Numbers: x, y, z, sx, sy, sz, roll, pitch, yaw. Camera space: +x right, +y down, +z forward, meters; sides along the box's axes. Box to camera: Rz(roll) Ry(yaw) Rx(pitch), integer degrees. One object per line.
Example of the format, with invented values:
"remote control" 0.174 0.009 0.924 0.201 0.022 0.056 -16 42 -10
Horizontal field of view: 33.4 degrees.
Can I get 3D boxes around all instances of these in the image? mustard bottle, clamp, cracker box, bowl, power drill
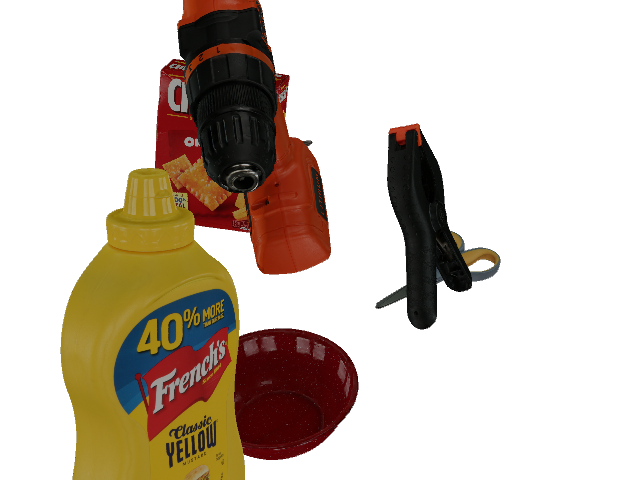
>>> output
"mustard bottle" -0.080 0.060 0.517 0.058 0.192 0.096 13 21 39
"clamp" 0.087 -0.011 0.916 0.039 0.171 0.120 -13 18 23
"cracker box" -0.136 -0.123 1.438 0.164 0.214 0.072 9 23 5
"bowl" -0.042 0.157 1.027 0.162 0.055 0.162 -3 37 2
"power drill" -0.038 -0.061 0.670 0.057 0.184 0.187 -11 -38 4

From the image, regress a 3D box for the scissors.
"scissors" 0.117 0.029 1.207 0.201 0.016 0.096 -11 41 -33
